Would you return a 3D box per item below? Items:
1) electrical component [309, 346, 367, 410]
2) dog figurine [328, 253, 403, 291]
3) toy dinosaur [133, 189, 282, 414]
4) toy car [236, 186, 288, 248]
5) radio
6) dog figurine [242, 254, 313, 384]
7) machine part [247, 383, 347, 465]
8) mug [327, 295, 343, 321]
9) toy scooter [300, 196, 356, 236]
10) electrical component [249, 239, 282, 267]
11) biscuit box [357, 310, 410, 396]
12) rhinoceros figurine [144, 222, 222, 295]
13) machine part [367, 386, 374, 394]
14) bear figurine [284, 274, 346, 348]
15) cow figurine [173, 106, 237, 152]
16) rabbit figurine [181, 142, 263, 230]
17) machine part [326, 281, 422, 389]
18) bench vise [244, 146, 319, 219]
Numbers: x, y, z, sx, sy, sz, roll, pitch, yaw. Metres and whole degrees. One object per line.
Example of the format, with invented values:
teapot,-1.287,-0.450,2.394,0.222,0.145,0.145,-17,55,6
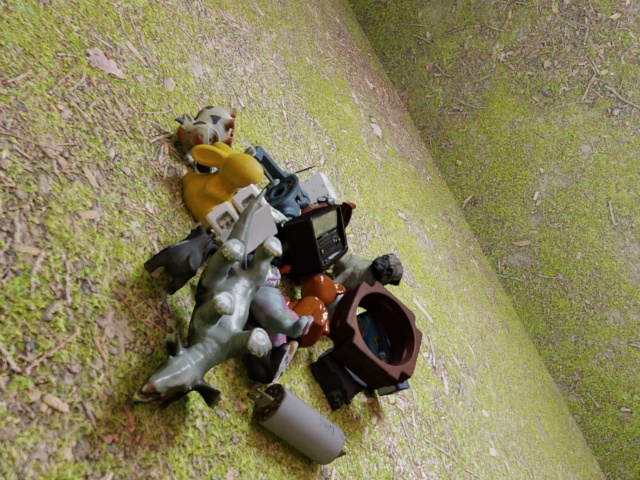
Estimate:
electrical component,0.047,0.291,1.185,0.115,0.058,0.134,61,27,2
dog figurine,0.120,0.070,1.340,0.121,0.191,0.172,46,27,-36
toy dinosaur,-0.160,0.103,0.864,0.131,0.192,0.405,38,38,-22
toy car,-0.138,-0.057,1.223,0.201,0.073,0.056,46,29,-23
radio,-0.003,-0.004,1.273,0.229,0.073,0.131,-30,110,-67
dog figurine,-0.131,0.137,1.000,0.219,0.191,0.108,32,3,13
machine part,-0.035,0.333,0.970,0.243,0.079,0.079,44,29,-24
mug,0.036,0.176,1.267,0.107,0.081,0.110,54,23,-26
toy scooter,0.030,-0.063,1.451,0.183,0.135,0.075,33,5,-43
electrical component,-0.140,0.012,1.173,0.119,0.048,0.075,36,35,-39
biscuit box,0.146,0.268,1.292,0.062,0.059,0.203,17,49,-54
rhinoceros figurine,-0.230,0.022,0.933,0.073,0.112,0.190,48,9,-9
machine part,0.097,0.293,1.291,0.139,0.039,0.084,57,33,-4
bear figurine,-0.016,0.129,1.145,0.120,0.131,0.196,20,48,12
cow figurine,-0.254,-0.250,1.205,0.127,0.085,0.195,6,28,-7
rabbit figurine,-0.192,-0.124,1.096,0.162,0.173,0.122,63,30,1
machine part,0.122,0.210,1.191,0.201,0.087,0.201,41,43,-11
bench vise,-0.105,-0.146,1.321,0.240,0.129,0.224,52,31,-35
